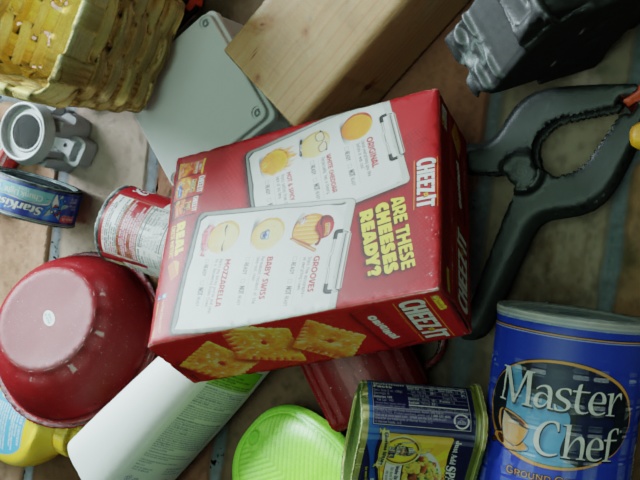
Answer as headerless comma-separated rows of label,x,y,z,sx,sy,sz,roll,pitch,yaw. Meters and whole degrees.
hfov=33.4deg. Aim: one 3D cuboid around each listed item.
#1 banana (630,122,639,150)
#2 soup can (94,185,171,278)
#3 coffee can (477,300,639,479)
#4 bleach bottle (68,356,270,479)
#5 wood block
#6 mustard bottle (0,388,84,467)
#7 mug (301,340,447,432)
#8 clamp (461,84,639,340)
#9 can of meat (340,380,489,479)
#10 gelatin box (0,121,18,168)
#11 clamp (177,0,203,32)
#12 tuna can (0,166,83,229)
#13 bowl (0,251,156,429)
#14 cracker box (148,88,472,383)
banana,0.298,-0.104,0.685,0.198,0.037,0.069,-39,84,19
soup can,-0.126,0.000,0.883,0.102,0.068,0.068,18,97,25
coffee can,0.162,0.117,0.716,0.103,0.102,0.140,8,92,27
bleach bottle,-0.085,0.106,0.854,0.251,0.102,0.068,-45,61,12
wood block,0.040,-0.182,0.792,0.206,0.090,0.090,-47,70,17
mustard bottle,-0.273,0.149,0.958,0.192,0.058,0.096,18,90,26
mug,0.040,0.085,0.794,0.117,0.093,0.081,-24,81,-11
clamp,0.148,-0.035,0.762,0.210,0.036,0.164,-27,76,21
can of meat,0.062,0.145,0.730,0.084,0.057,0.102,5,124,-5
gelatin box,-0.328,-0.084,1.008,0.089,0.030,0.073,41,106,22
clamp,-0.183,-0.184,0.931,0.172,0.039,0.120,-1,85,28
tuna can,-0.254,-0.038,0.939,0.086,0.086,0.034,19,95,26
bowl,-0.218,0.075,0.904,0.162,0.055,0.162,-7,65,16
cracker box,-0.005,0.001,0.745,0.214,0.072,0.164,-12,54,23
